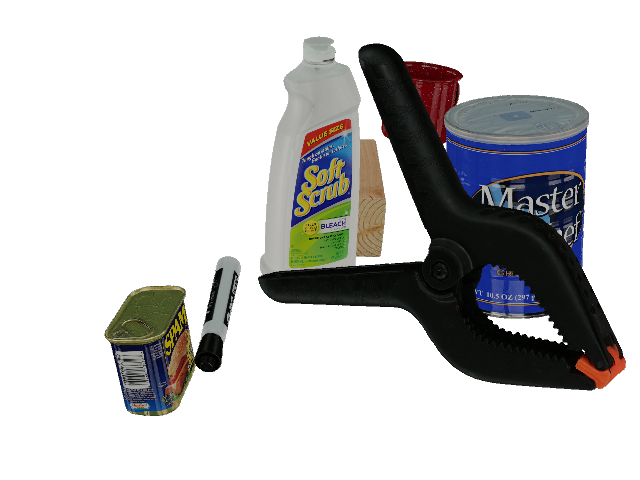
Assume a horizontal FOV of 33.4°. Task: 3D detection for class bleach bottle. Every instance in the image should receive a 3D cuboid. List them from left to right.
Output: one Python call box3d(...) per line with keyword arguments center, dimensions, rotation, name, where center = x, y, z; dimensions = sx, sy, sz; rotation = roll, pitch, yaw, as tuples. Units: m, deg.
box3d(center=(-0.011, -0.078, 1.074), dimensions=(0.102, 0.251, 0.068), rotation=(-8, 28, -17), name="bleach bottle")

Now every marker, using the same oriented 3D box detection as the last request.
box3d(center=(-0.074, 0.053, 0.776), dimensions=(0.020, 0.020, 0.121), rotation=(0, 34, 4), name="marker")

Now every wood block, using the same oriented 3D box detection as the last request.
box3d(center=(0.039, -0.065, 1.519), dimensions=(0.091, 0.090, 0.206), rotation=(2, 28, -3), name="wood block")

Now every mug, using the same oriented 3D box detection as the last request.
box3d(center=(0.124, -0.163, 1.264), dimensions=(0.093, 0.081, 0.117), rotation=(23, 28, 36), name="mug")

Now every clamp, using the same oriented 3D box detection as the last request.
box3d(center=(0.070, 0.002, 0.565), dimensions=(0.210, 0.165, 0.036), rotation=(29, 26, 25), name="clamp")

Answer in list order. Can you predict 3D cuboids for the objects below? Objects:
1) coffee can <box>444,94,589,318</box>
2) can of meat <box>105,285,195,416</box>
box3d(center=(0.145, -0.027, 0.793), dimensions=(0.103, 0.140, 0.103), rotation=(-3, 23, 1), name="coffee can")
box3d(center=(-0.155, 0.103, 0.996), dimensions=(0.057, 0.084, 0.102), rotation=(-2, 25, 10), name="can of meat")
